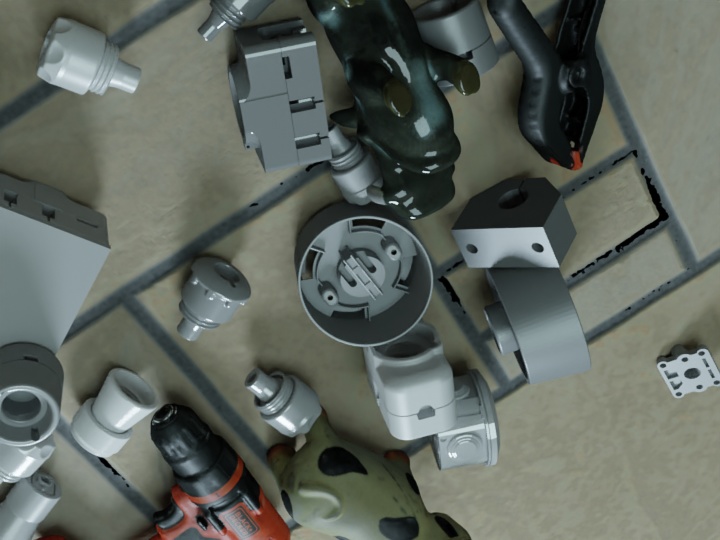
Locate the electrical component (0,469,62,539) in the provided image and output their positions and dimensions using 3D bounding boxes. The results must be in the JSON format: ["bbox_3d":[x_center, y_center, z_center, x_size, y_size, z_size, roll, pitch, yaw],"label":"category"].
[{"bbox_3d":[-0.266,0.190,0.848,0.044,0.044,0.065,33,100,-28],"label":"electrical component"}]

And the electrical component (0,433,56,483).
[{"bbox_3d":[-0.266,0.141,0.819,0.062,0.043,0.043,-45,120,11],"label":"electrical component"}]

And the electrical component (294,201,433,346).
[{"bbox_3d":[0.000,0.000,0.805,0.099,0.064,0.099,-7,120,-12],"label":"electrical component"}]

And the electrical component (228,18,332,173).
[{"bbox_3d":[-0.057,-0.118,0.732,0.056,0.050,0.089,-13,121,-9],"label":"electrical component"}]

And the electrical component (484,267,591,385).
[{"bbox_3d":[0.132,0.038,0.840,0.060,0.108,0.108,-20,122,3],"label":"electrical component"}]

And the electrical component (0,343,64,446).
[{"bbox_3d":[-0.227,0.085,0.722,0.055,0.047,0.055,-7,119,-12],"label":"electrical component"}]

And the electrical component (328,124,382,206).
[{"bbox_3d":[-0.007,-0.078,0.777,0.035,0.035,0.061,-31,119,2],"label":"electrical component"}]

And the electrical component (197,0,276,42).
[{"bbox_3d":[-0.082,-0.175,0.704,0.061,0.035,0.035,-43,120,12],"label":"electrical component"}]

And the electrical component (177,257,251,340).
[{"bbox_3d":[-0.114,0.025,0.799,0.048,0.048,0.062,24,116,-26],"label":"electrical component"}]

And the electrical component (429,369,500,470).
[{"bbox_3d":[0.083,0.124,0.888,0.051,0.080,0.080,-10,120,-4],"label":"electrical component"}]

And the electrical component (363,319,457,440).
[{"bbox_3d":[0.037,0.078,0.840,0.054,0.095,0.059,-14,121,-8],"label":"electrical component"}]

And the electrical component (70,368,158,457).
[{"bbox_3d":[-0.189,0.109,0.823,0.045,0.045,0.055,34,105,-28],"label":"electrical component"}]

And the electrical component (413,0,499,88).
[{"bbox_3d":[0.063,-0.160,0.742,0.055,0.055,0.047,-23,118,-3],"label":"electrical component"}]

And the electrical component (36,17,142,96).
[{"bbox_3d":[-0.173,-0.133,0.695,0.062,0.043,0.043,19,111,-26],"label":"electrical component"}]

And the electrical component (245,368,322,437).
[{"bbox_3d":[-0.064,0.102,0.855,0.043,0.043,0.062,-44,119,10],"label":"electrical component"}]

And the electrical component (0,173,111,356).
[{"bbox_3d":[-0.246,0.017,0.746,0.089,0.061,0.150,23,110,-25],"label":"electrical component"}]
